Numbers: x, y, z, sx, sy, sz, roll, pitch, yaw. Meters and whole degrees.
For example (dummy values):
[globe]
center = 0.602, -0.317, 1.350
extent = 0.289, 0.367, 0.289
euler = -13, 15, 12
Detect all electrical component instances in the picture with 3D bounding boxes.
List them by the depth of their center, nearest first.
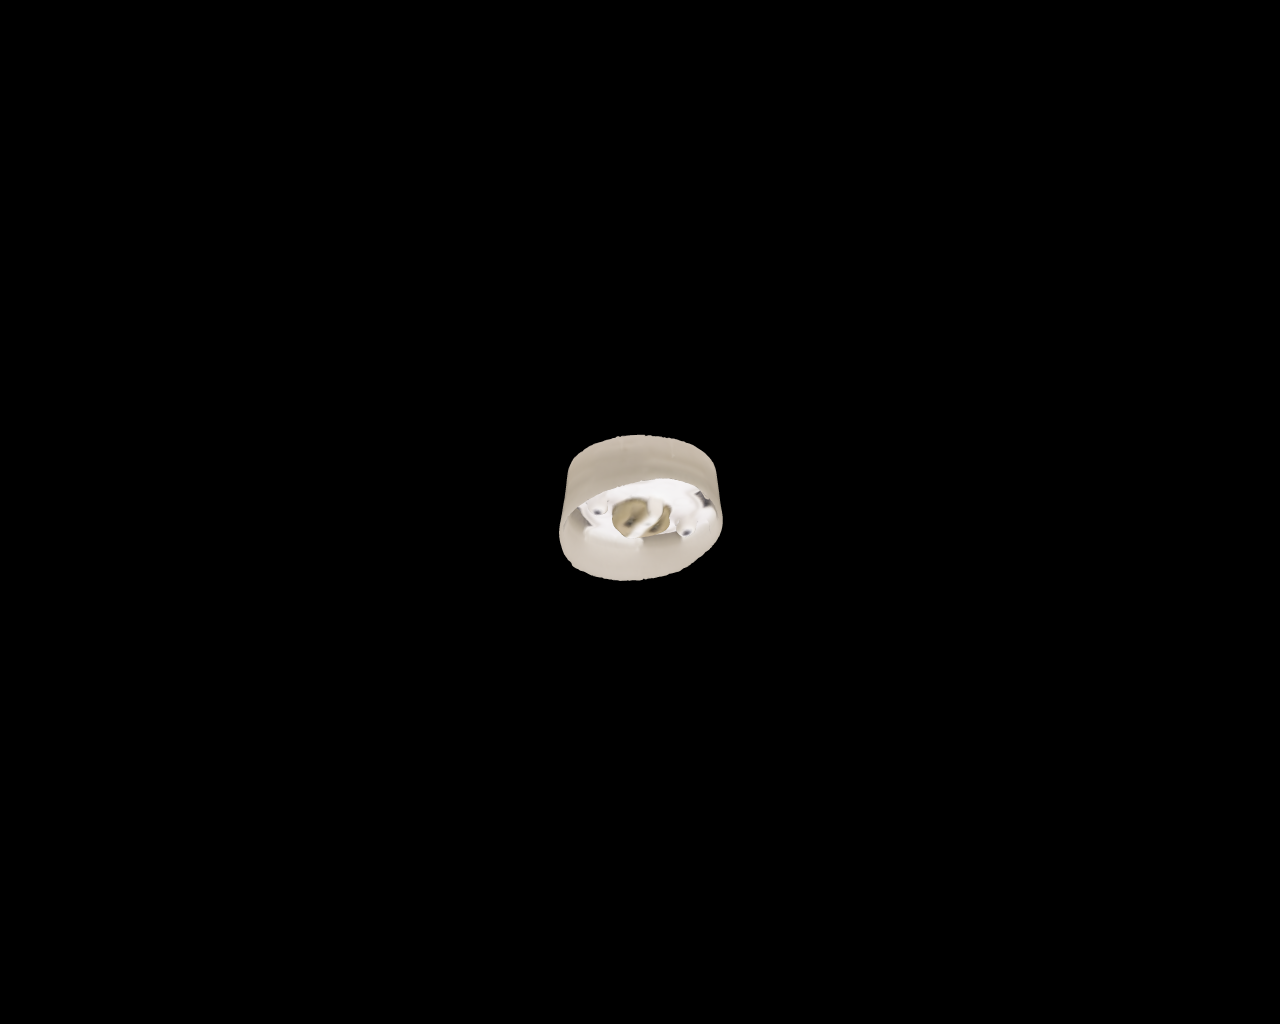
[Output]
[electrical component]
center = 0.001, -0.003, 0.650
extent = 0.099, 0.064, 0.099
euler = 0, -27, 0
